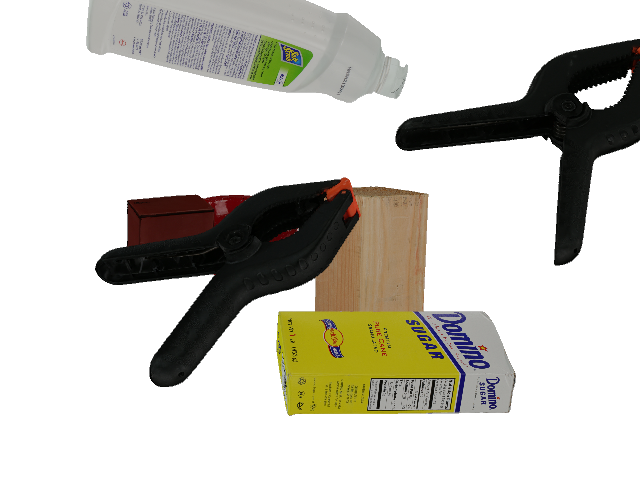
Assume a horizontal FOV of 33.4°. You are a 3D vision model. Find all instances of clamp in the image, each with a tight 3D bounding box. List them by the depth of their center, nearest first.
[{"bbox_3d":[-0.049,0.019,0.653,0.171,0.120,0.039,-25,-40,-1],"label":"clamp"},{"bbox_3d":[0.184,-0.078,0.783,0.209,0.165,0.036,-31,-31,-17],"label":"clamp"}]

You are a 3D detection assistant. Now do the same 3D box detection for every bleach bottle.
[{"bbox_3d":[-0.055,-0.160,0.851,0.250,0.068,0.103,17,-29,-6],"label":"bleach bottle"}]

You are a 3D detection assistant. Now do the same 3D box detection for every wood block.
[{"bbox_3d":[0.054,0.048,1.171,0.090,0.206,0.091,-4,10,-35],"label":"wood block"}]

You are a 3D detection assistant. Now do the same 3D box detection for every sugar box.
[{"bbox_3d":[0.056,0.095,0.844,0.176,0.048,0.093,-2,29,-6],"label":"sugar box"}]

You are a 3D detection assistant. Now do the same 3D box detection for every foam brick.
[{"bbox_3d":[-0.152,-0.013,1.074,0.078,0.051,0.053,-6,21,-23],"label":"foam brick"}]

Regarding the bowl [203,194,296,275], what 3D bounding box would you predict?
[{"bbox_3d":[-0.108,0.001,1.321,0.162,0.055,0.162,1,27,-1],"label":"bowl"}]
